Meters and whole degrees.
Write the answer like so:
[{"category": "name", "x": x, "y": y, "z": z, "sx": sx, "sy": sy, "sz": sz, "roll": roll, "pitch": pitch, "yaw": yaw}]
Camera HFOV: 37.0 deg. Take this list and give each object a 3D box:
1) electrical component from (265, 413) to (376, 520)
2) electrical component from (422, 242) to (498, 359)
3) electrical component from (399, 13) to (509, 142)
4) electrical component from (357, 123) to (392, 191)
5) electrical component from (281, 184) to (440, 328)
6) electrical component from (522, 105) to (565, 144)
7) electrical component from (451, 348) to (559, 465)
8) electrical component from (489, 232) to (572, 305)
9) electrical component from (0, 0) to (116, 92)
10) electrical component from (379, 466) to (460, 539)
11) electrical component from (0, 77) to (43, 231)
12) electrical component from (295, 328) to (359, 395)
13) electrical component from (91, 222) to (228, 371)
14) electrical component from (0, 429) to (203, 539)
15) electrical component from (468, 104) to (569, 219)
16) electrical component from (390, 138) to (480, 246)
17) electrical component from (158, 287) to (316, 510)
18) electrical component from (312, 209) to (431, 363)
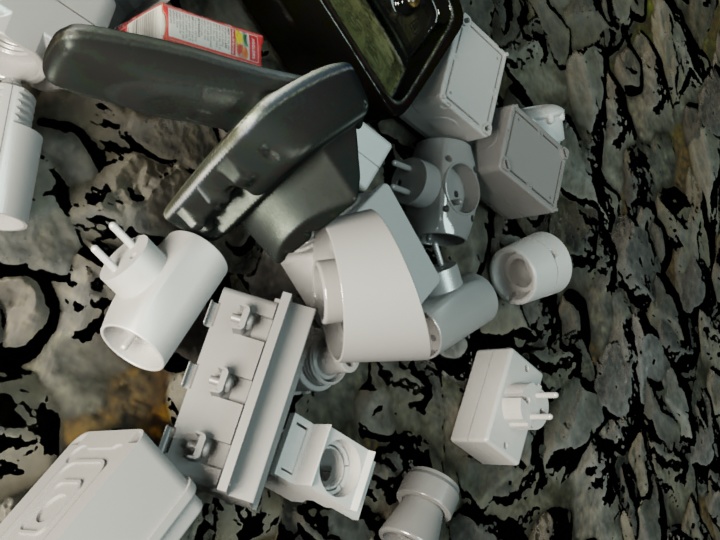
[{"category": "electrical component", "x": -0.032, "y": 0.130, "z": 0.708, "sx": 0.081, "sy": 0.064, "sz": 0.042, "roll": 38, "pitch": 58, "yaw": -36}, {"category": "electrical component", "x": 0.063, "y": 0.018, "z": 0.833, "sx": 0.077, "sy": 0.043, "sz": 0.079, "roll": -27, "pitch": 104, "yaw": -44}, {"category": "electrical component", "x": 0.071, "y": -0.154, "z": 0.852, "sx": 0.062, "sy": 0.061, "sz": 0.096, "roll": 32, "pitch": 62, "yaw": -38}, {"category": "electrical component", "x": -0.030, "y": -0.074, "z": 0.750, "sx": 0.066, "sy": 0.047, "sz": 0.076, "roll": 35, "pitch": 82, "yaw": -31}, {"category": "electrical component", "x": 0.000, "y": 0.000, "z": 0.769, "sx": 0.099, "sy": 0.048, "sz": 0.099, "roll": -48, "pitch": 117, "yaw": -38}, {"category": "electrical component", "x": 0.159, "y": -0.113, "z": 0.949, "sx": 0.048, "sy": 0.048, "sz": 0.062, "roll": -21, "pitch": 106, "yaw": -45}, {"category": "electrical component", "x": 0.125, "y": 0.109, "z": 0.860, "sx": 0.047, "sy": 0.076, "sz": 0.083, "roll": 39, "pitch": 59, "yaw": -34}, {"category": "electrical component", "x": 0.143, "y": 0.000, "z": 0.910, "sx": 0.047, "sy": 0.055, "sz": 0.055, "roll": -19, "pitch": 98, "yaw": -41}, {"category": "electrical component", "x": -0.191, "y": -0.142, "z": 0.593, "sx": 0.095, "sy": 0.054, "sz": 0.059, "roll": 32, "pitch": 63, "yaw": -38}, {"category": "electrical component", "x": 0.045, "y": 0.179, "z": 0.791, "sx": 0.045, "sy": 0.045, "sz": 0.055, "roll": 49, "pitch": 53, "yaw": -29}, {"category": "electrical component", "x": -0.196, "y": -0.066, "z": 0.585, "sx": 0.043, "sy": 0.043, "sz": 0.081, "roll": 19, "pitch": 71, "yaw": -42}, {"category": "electrical component", "x": -0.028, "y": 0.060, "z": 0.722, "sx": 0.048, "sy": 0.062, "sz": 0.048, "roll": 6, "pitch": 82, "yaw": -45}, {"category": "electrical component", "x": -0.128, "y": 0.006, "z": 0.642, "sx": 0.079, "sy": 0.044, "sz": 0.077, "roll": 50, "pitch": 53, "yaw": -28}, {"category": "electrical component", "x": -0.149, "y": 0.146, "z": 0.579, "sx": 0.057, "sy": 0.078, "sz": 0.113, "roll": 54, "pitch": 51, "yaw": -22}, {"category": "electrical component", "x": 0.127, "y": -0.085, "z": 0.900, "sx": 0.096, "sy": 0.061, "sz": 0.061, "roll": 32, "pitch": 63, "yaw": -38}, {"category": "electrical component", "x": 0.052, "y": -0.064, "z": 0.833, "sx": 0.079, "sy": 0.044, "sz": 0.077, "roll": 15, "pitch": 74, "yaw": -43}, {"category": "electrical component", "x": -0.075, "y": 0.077, "z": 0.659, "sx": 0.063, "sy": 0.078, "sz": 0.121, "roll": 17, "pitch": 72, "yaw": 2}, {"category": "electrical component", "x": 0.005, "y": 0.012, "z": 0.674, "sx": 0.064, "sy": 0.099, "sz": 0.099, "roll": -7, "pitch": 89, "yaw": -12}]
